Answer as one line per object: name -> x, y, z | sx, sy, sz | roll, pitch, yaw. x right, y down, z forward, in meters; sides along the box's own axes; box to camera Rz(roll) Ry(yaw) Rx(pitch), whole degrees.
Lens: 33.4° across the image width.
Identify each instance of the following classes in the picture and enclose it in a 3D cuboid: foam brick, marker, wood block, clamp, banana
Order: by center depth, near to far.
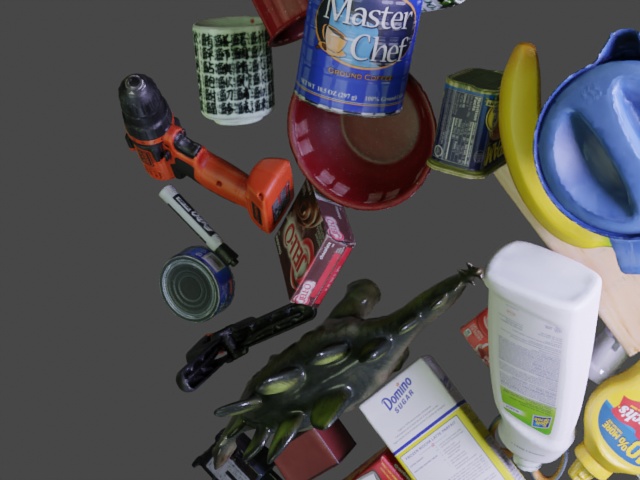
banana -> 0.194, -0.069, 0.914 | 0.070, 0.037, 0.198 | -27, 95, 19
wood block -> 0.264, -0.013, 0.972 | 0.090, 0.090, 0.206 | -37, 89, 33
clamp -> -0.106, 0.119, 1.168 | 0.036, 0.164, 0.210 | 62, 156, -3
marker -> -0.137, -0.015, 1.222 | 0.121, 0.020, 0.020 | 46, 122, 6
foam brick -> -0.008, 0.241, 1.225 | 0.078, 0.052, 0.051 | -37, 88, 31

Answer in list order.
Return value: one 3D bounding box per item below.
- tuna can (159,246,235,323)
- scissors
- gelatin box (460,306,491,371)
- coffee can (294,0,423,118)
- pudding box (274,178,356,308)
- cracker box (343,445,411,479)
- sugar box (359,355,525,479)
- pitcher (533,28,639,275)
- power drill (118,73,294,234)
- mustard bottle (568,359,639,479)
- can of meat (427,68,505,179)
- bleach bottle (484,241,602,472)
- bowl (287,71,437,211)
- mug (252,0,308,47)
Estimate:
tuna can -> -0.144, 0.052, 1.240 | 0.086, 0.033, 0.086 | 9, 112, 25
scissors -> 0.218, 0.157, 1.099 | 0.096, 0.016, 0.202 | 5, 107, 29
gelatin box -> 0.196, 0.103, 1.075 | 0.073, 0.030, 0.089 | -43, 74, 33
coffee can -> 0.037, -0.192, 0.953 | 0.103, 0.102, 0.140 | 19, 116, 21
pudding box -> -0.007, 0.001, 1.109 | 0.039, 0.113, 0.090 | 18, 121, -22
cracker box -> 0.071, 0.344, 1.209 | 0.164, 0.072, 0.214 | 48, 123, 6
sugar box -> 0.131, 0.218, 1.124 | 0.093, 0.048, 0.176 | -40, 74, 16
pitcher -> 0.266, -0.087, 0.854 | 0.145, 0.242, 0.149 | 43, 121, 8
power drill -> -0.120, -0.090, 1.117 | 0.188, 0.057, 0.184 | 29, 163, 14
mustard bottle -> 0.308, 0.164, 1.006 | 0.096, 0.058, 0.192 | 43, 108, 2
can of meat -> 0.145, -0.111, 0.993 | 0.057, 0.101, 0.084 | 18, 113, 22
bleach bottle -> 0.199, 0.125, 1.005 | 0.103, 0.068, 0.251 | 25, 137, 29
bowl -> 0.050, -0.113, 1.068 | 0.162, 0.055, 0.162 | 9, 111, 25
mug -> -0.023, -0.249, 1.033 | 0.081, 0.093, 0.117 | 63, 154, 1
